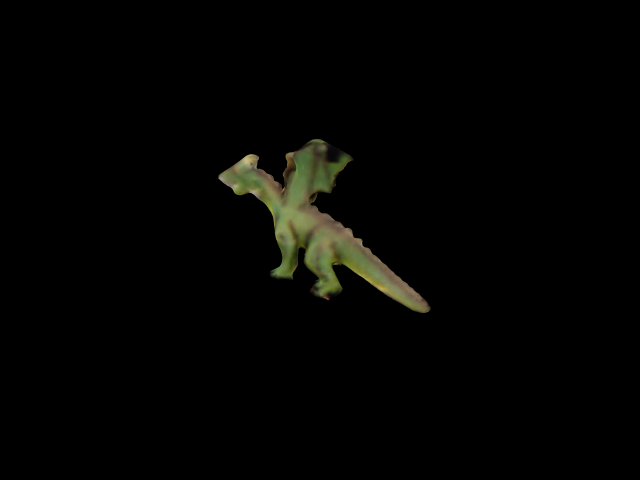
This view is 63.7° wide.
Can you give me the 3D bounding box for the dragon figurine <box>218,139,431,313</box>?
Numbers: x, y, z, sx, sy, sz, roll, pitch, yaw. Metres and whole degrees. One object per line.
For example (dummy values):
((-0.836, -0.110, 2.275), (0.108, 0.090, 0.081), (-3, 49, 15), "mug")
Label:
((0.003, -0.043, 0.850), (0.412, 0.238, 0.124), (17, 33, 27), "dragon figurine")
